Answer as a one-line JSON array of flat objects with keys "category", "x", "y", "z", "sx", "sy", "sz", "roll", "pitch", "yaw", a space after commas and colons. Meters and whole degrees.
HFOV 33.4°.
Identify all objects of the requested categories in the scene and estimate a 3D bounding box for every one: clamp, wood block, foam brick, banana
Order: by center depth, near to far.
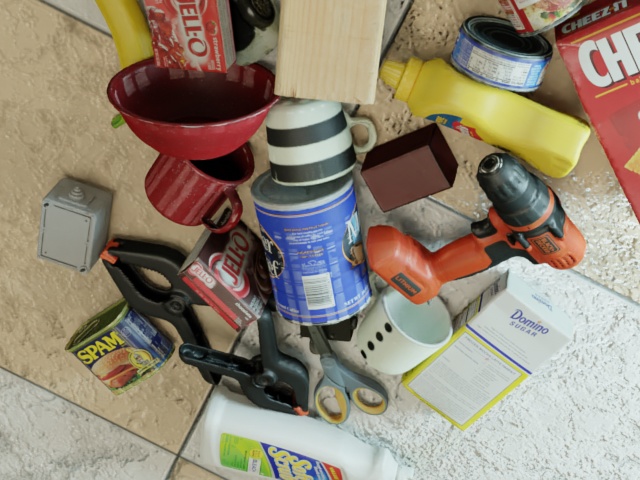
[{"category": "wood block", "x": 0.015, "y": -0.232, "z": 0.923, "sx": 0.091, "sy": 0.090, "sz": 0.206, "roll": 6, "pitch": 119, "yaw": 0}, {"category": "foam brick", "x": 0.087, "y": -0.070, "z": 1.041, "sx": 0.078, "sy": 0.053, "sz": 0.051, "roll": -20, "pitch": 114, "yaw": 26}, {"category": "banana", "x": -0.197, "y": -0.196, "z": 1.052, "sx": 0.070, "sy": 0.037, "sz": 0.198, "roll": 1, "pitch": 121, "yaw": 13}, {"category": "clamp", "x": -0.076, "y": 0.147, "z": 1.206, "sx": 0.120, "sy": 0.039, "sz": 0.171, "roll": -18, "pitch": 127, "yaw": 20}, {"category": "clamp", "x": -0.158, "y": 0.073, "z": 1.207, "sx": 0.210, "sy": 0.036, "sz": 0.165, "roll": 29, "pitch": 124, "yaw": -7}]

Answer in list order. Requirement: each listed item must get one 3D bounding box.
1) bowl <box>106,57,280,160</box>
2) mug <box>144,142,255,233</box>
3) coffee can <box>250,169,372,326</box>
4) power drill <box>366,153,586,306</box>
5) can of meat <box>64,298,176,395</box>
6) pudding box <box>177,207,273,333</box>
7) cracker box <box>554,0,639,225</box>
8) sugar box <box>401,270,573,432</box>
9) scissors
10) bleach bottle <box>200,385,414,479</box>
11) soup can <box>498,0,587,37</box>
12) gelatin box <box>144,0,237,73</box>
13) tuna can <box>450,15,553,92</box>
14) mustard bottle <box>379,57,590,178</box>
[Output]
[{"category": "bowl", "x": -0.117, "y": -0.120, "z": 1.002, "sx": 0.162, "sy": 0.162, "sz": 0.055, "roll": 9, "pitch": 124, "yaw": 10}, {"category": "mug", "x": -0.119, "y": -0.059, "z": 1.078, "sx": 0.117, "sy": 0.093, "sz": 0.082, "roll": 54, "pitch": 129, "yaw": 15}, {"category": "coffee can", "x": -0.007, "y": 0.001, "z": 1.080, "sx": 0.103, "sy": 0.102, "sz": 0.140, "roll": -2, "pitch": 120, "yaw": 16}, {"category": "power drill", "x": 0.142, "y": -0.006, "z": 1.028, "sx": 0.188, "sy": 0.057, "sz": 0.184, "roll": -18, "pitch": 142, "yaw": 29}, {"category": "can of meat", "x": -0.233, "y": 0.125, "z": 1.249, "sx": 0.102, "sy": 0.057, "sz": 0.084, "roll": -30, "pitch": 112, "yaw": 30}, {"category": "pudding box", "x": -0.092, "y": 0.030, "z": 1.116, "sx": 0.039, "sy": 0.113, "sz": 0.090, "roll": -37, "pitch": 106, "yaw": 26}, {"category": "cracker box", "x": 0.321, "y": -0.123, "z": 0.928, "sx": 0.164, "sy": 0.072, "sz": 0.213, "roll": -22, "pitch": 113, "yaw": 22}, {"category": "sugar box", "x": 0.176, "y": 0.120, "z": 1.139, "sx": 0.093, "sy": 0.048, "sz": 0.176, "roll": 37, "pitch": 120, "yaw": -9}, {"category": "scissors", "x": 0.029, "y": 0.139, "z": 1.189, "sx": 0.096, "sy": 0.016, "sz": 0.202, "roll": 3, "pitch": 132, "yaw": 6}, {"category": "bleach bottle", "x": -0.013, "y": 0.248, "z": 1.258, "sx": 0.251, "sy": 0.068, "sz": 0.103, "roll": 13, "pitch": 132, "yaw": 6}, {"category": "soup can", "x": 0.174, "y": -0.234, "z": 0.907, "sx": 0.069, "sy": 0.068, "sz": 0.102, "roll": -25, "pitch": 111, "yaw": 27}, {"category": "gelatin box", "x": -0.119, "y": -0.199, "z": 0.968, "sx": 0.073, "sy": 0.030, "sz": 0.089, "roll": 7, "pitch": 126, "yaw": 18}, {"category": "tuna can", "x": 0.161, "y": -0.165, "z": 0.942, "sx": 0.086, "sy": 0.086, "sz": 0.034, "roll": 18, "pitch": 122, "yaw": 4}, {"category": "mustard bottle", "x": 0.144, "y": -0.119, "z": 0.971, "sx": 0.191, "sy": 0.096, "sz": 0.058, "roll": 24, "pitch": 95, "yaw": 1}]
